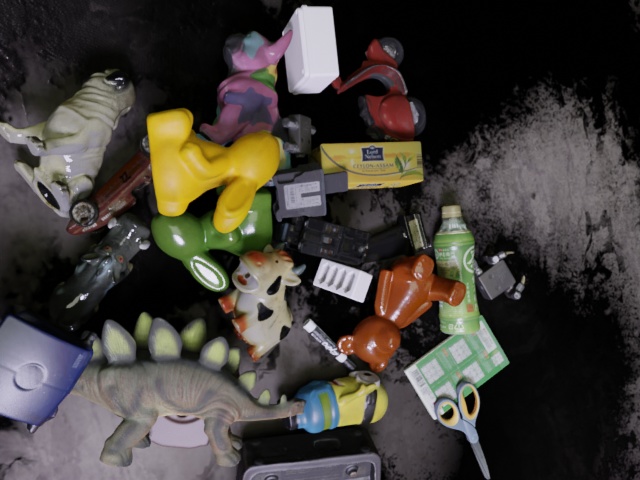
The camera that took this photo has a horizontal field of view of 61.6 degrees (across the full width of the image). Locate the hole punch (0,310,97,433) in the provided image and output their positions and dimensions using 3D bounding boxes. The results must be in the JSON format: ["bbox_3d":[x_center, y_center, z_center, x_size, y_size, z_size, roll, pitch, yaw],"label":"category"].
[{"bbox_3d":[-0.355,0.155,0.652,0.116,0.092,0.142,32,76,-6],"label":"hole punch"}]

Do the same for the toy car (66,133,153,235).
[{"bbox_3d":[-0.287,-0.078,0.792,0.053,0.089,0.202,42,75,-6],"label":"toy car"}]

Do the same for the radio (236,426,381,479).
[{"bbox_3d":[-0.018,0.381,0.860,0.230,0.073,0.131,-1,108,-15],"label":"radio"}]

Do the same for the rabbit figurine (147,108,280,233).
[{"bbox_3d":[-0.134,-0.097,0.714,0.173,0.122,0.162,-9,75,-17],"label":"rabbit figurine"}]

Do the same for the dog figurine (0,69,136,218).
[{"bbox_3d":[-0.338,-0.143,0.792,0.121,0.172,0.190,32,52,19],"label":"dog figurine"}]

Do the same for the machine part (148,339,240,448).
[{"bbox_3d":[-0.209,0.235,0.836,0.179,0.056,0.179,0,91,-13],"label":"machine part"}]

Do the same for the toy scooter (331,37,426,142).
[{"bbox_3d":[0.093,-0.241,0.900,0.135,0.075,0.183,-19,91,-14],"label":"toy scooter"}]

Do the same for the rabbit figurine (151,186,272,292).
[{"bbox_3d":[-0.169,-0.010,0.817,0.170,0.121,0.158,-9,113,-26],"label":"rabbit figurine"}]

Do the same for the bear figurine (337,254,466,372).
[{"bbox_3d":[0.127,0.125,0.884,0.120,0.132,0.196,39,75,-20],"label":"bear figurine"}]

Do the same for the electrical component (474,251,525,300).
[{"bbox_3d":[0.323,0.065,0.974,0.078,0.045,0.102,-28,97,-14],"label":"electrical component"}]

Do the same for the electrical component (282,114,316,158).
[{"bbox_3d":[-0.031,-0.157,0.819,0.021,0.094,0.063,1,94,24],"label":"electrical component"}]

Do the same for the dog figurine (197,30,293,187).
[{"bbox_3d":[-0.090,-0.215,0.840,0.191,0.108,0.219,33,80,-12],"label":"dog figurine"}]

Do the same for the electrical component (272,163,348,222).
[{"bbox_3d":[-0.012,-0.073,0.793,0.119,0.048,0.074,-5,113,-10],"label":"electrical component"}]

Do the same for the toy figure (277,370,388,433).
[{"bbox_3d":[0.024,0.270,0.883,0.180,0.082,0.089,-12,112,-21],"label":"toy figure"}]

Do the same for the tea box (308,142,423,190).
[{"bbox_3d":[0.073,-0.120,0.884,0.170,0.098,0.068,-3,91,-12],"label":"tea box"}]

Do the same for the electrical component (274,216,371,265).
[{"bbox_3d":[-0.002,-0.003,0.855,0.134,0.115,0.058,13,88,-15],"label":"electrical component"}]

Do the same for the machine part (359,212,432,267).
[{"bbox_3d":[0.124,0.003,0.929,0.139,0.039,0.084,-21,103,-15],"label":"machine part"}]

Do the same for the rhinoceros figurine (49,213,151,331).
[{"bbox_3d":[-0.322,0.042,0.779,0.073,0.112,0.190,40,89,-9],"label":"rhinoceros figurine"}]

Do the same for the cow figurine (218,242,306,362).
[{"bbox_3d":[-0.082,0.087,0.810,0.127,0.194,0.086,-33,54,-20],"label":"cow figurine"}]

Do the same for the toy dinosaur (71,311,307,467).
[{"bbox_3d":[-0.241,0.203,0.753,0.471,0.105,0.198,8,86,-17],"label":"toy dinosaur"}]
